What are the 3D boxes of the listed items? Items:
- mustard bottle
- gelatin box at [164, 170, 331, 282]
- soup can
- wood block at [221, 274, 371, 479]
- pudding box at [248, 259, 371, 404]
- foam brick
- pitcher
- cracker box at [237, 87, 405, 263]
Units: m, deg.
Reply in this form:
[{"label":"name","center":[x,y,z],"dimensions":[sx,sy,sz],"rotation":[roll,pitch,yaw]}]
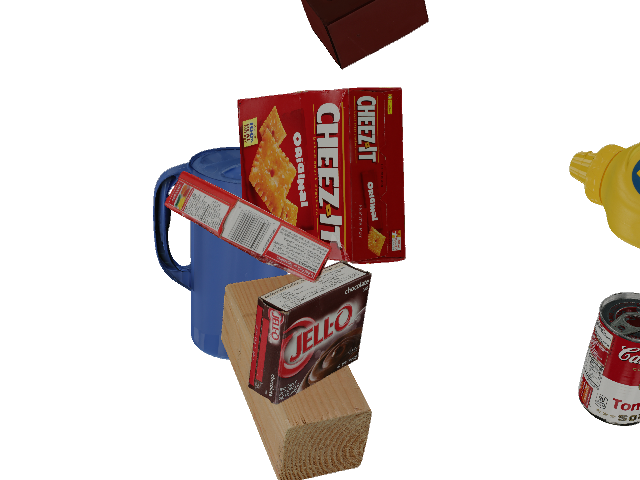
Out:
[{"label":"mustard bottle","center":[0.238,-0.020,0.663],"dimensions":[0.096,0.058,0.192],"rotation":[-30,38,-32]},{"label":"gelatin box","center":[-0.047,-0.008,0.698],"dimensions":[0.089,0.030,0.073],"rotation":[27,0,-40]},{"label":"soup can","center":[0.273,0.107,0.955],"dimensions":[0.068,0.102,0.068],"rotation":[3,35,-2]},{"label":"wood block","center":[-0.030,0.138,1.113],"dimensions":[0.090,0.090,0.206],"rotation":[-9,42,-19]},{"label":"pudding box","center":[-0.009,0.076,0.906],"dimensions":[0.039,0.090,0.113],"rotation":[26,32,31]},{"label":"foam brick","center":[0.031,-0.174,0.780],"dimensions":[0.078,0.053,0.051],"rotation":[-30,-34,-3]},{"label":"pitcher","center":[-0.107,0.016,1.282],"dimensions":[0.149,0.243,0.144],"rotation":[20,26,30]},{"label":"cracker box","center":[-0.005,-0.067,1.070],"dimensions":[0.072,0.164,0.214],"rotation":[-6,7,-31]}]
